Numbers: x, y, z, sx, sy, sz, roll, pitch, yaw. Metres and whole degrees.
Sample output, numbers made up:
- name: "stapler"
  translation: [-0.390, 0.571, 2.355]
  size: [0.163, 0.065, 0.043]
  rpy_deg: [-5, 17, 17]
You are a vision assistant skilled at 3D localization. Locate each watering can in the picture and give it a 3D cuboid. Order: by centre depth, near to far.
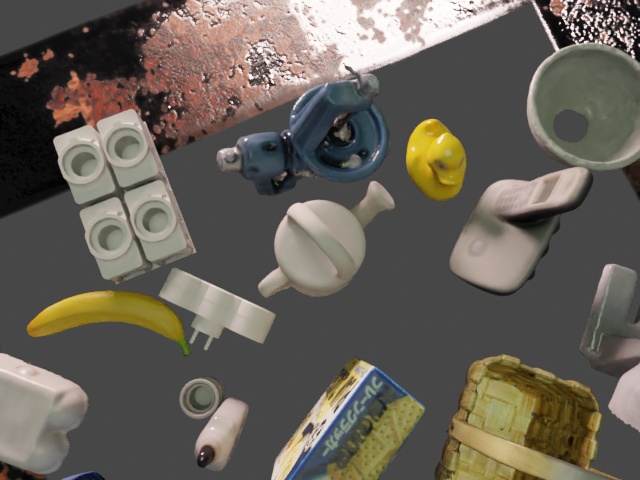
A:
- name: "watering can"
  translation: [0.004, 0.001, 0.637]
  size: [0.101, 0.194, 0.173]
  rpy_deg: [29, 81, 3]

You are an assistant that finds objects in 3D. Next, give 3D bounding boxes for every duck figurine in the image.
- name: "duck figurine"
  translation: [0.152, -0.107, 0.714]
  size: [0.077, 0.086, 0.104]
  rpy_deg: [-12, 82, -4]

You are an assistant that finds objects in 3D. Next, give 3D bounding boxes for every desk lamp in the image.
- name: "desk lamp"
  translation: [0.377, 0.122, 0.623]
  size: [0.118, 0.213, 0.203]
  rpy_deg: [19, 81, 1]

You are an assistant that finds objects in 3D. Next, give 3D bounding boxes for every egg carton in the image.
- name: "egg carton"
  translation: [-0.347, 0.196, 0.656]
  size: [0.150, 0.069, 0.107]
  rpy_deg: [20, 81, 1]

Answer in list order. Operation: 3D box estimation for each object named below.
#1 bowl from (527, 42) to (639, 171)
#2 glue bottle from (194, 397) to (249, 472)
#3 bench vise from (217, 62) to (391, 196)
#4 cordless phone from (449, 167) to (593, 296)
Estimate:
- name: "bowl"
  translation: [0.337, -0.160, 0.736]
  size: [0.167, 0.074, 0.167]
  rpy_deg: [0, 81, -2]
- name: "glue bottle"
  translation: [-0.110, 0.215, 0.610]
  size: [0.037, 0.173, 0.078]
  rpy_deg: [22, 81, 2]
- name: "bench vise"
  translation: [-0.007, -0.108, 0.641]
  size: [0.207, 0.219, 0.121]
  rpy_deg: [-32, 83, -6]
- name: "cordless phone"
  translation: [0.229, -0.012, 0.653]
  size: [0.094, 0.185, 0.148]
  rpy_deg: [27, 81, 2]
